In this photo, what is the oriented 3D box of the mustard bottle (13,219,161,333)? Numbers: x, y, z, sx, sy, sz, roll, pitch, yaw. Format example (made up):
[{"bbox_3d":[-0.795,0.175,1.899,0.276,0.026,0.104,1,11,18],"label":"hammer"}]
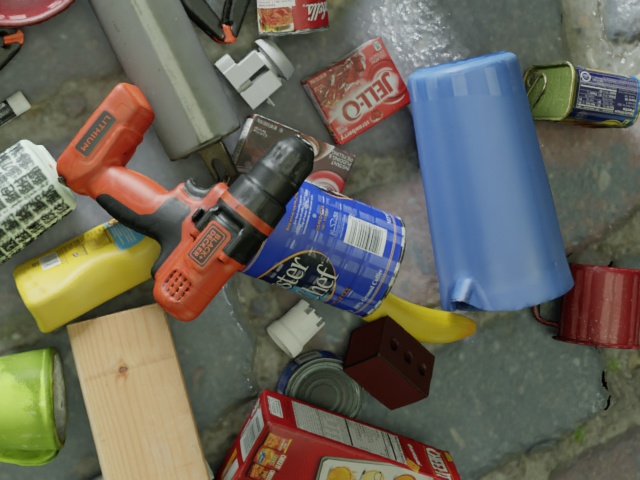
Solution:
[{"bbox_3d":[-0.181,0.012,0.978,0.191,0.096,0.058,-28,116,-11],"label":"mustard bottle"}]

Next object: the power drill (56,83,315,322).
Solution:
[{"bbox_3d":[-0.119,-0.052,0.908,0.188,0.057,0.184,39,90,20],"label":"power drill"}]

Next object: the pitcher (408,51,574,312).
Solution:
[{"bbox_3d":[0.167,-0.058,1.050,0.145,0.149,0.243,-12,99,0],"label":"pitcher"}]

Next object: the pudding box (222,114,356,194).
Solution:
[{"bbox_3d":[-0.033,-0.061,1.038,0.113,0.039,0.090,21,92,-16],"label":"pudding box"}]

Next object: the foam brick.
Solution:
[{"bbox_3d":[0.069,0.124,1.064,0.078,0.051,0.053,42,42,-25],"label":"foam brick"}]

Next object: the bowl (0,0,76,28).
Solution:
[{"bbox_3d":[-0.277,-0.267,0.942,0.162,0.055,0.162,-2,97,-15],"label":"bowl"}]

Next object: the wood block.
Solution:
[{"bbox_3d":[-0.160,0.172,0.971,0.090,0.090,0.206,-14,79,-12],"label":"wood block"}]

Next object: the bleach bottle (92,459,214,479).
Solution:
[{"bbox_3d":[-0.215,0.284,1.021,0.250,0.068,0.102,-27,104,-13],"label":"bleach bottle"}]

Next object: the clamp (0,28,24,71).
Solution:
[{"bbox_3d":[-0.370,-0.169,0.938,0.209,0.036,0.164,-20,100,-14],"label":"clamp"}]

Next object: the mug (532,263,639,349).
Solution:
[{"bbox_3d":[0.282,0.067,1.118,0.117,0.093,0.081,5,90,20],"label":"mug"}]

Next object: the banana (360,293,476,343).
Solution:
[{"bbox_3d":[0.071,0.058,1.081,0.197,0.037,0.069,38,87,-15],"label":"banana"}]

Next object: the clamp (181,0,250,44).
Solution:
[{"bbox_3d":[-0.116,-0.267,0.992,0.120,0.039,0.171,-8,98,-14],"label":"clamp"}]

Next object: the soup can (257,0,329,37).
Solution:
[{"bbox_3d":[-0.029,-0.246,0.996,0.068,0.068,0.102,-9,107,-14],"label":"soup can"}]

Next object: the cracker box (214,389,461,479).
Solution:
[{"bbox_3d":[0.007,0.255,1.050,0.213,0.072,0.164,21,110,-17],"label":"cracker box"}]

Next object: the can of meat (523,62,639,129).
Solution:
[{"bbox_3d":[0.262,-0.143,1.075,0.083,0.102,0.057,6,94,-18],"label":"can of meat"}]

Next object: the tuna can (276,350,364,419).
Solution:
[{"bbox_3d":[0.000,0.156,1.075,0.086,0.034,0.086,-2,97,-14],"label":"tuna can"}]

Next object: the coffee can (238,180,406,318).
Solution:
[{"bbox_3d":[-0.006,0.001,0.983,0.140,0.103,0.103,21,91,-18],"label":"coffee can"}]

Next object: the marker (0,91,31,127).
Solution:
[{"bbox_3d":[-0.319,-0.096,0.970,0.121,0.020,0.020,-35,104,-8],"label":"marker"}]

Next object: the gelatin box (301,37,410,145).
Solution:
[{"bbox_3d":[0.037,-0.147,1.051,0.089,0.030,0.073,-32,103,-9],"label":"gelatin box"}]
